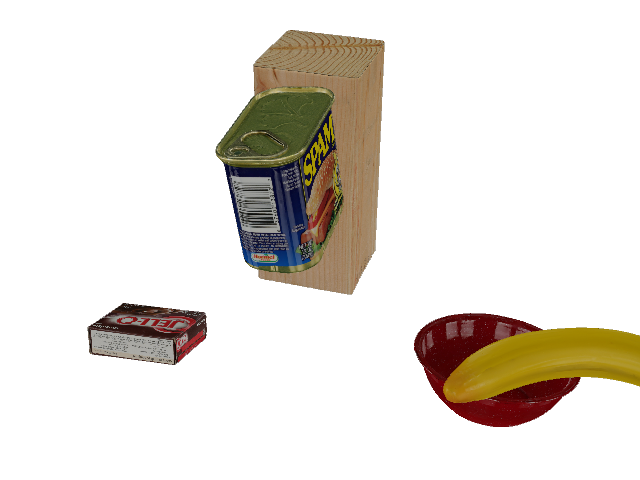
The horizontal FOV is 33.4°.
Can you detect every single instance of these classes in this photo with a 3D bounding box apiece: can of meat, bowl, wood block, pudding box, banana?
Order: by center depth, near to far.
[{"bbox_3d":[-0.021,-0.040,0.686,0.057,0.084,0.102,2,33,17],"label":"can of meat"},{"bbox_3d":[0.185,0.093,0.791,0.197,0.037,0.069,2,32,-5],"label":"banana"},{"bbox_3d":[-0.001,-0.067,0.933,0.091,0.206,0.090,10,32,15],"label":"wood block"},{"bbox_3d":[0.169,0.133,1.042,0.162,0.055,0.162,5,26,-2],"label":"bowl"},{"bbox_3d":[-0.201,0.108,1.248,0.114,0.039,0.090,3,15,17],"label":"pudding box"}]
